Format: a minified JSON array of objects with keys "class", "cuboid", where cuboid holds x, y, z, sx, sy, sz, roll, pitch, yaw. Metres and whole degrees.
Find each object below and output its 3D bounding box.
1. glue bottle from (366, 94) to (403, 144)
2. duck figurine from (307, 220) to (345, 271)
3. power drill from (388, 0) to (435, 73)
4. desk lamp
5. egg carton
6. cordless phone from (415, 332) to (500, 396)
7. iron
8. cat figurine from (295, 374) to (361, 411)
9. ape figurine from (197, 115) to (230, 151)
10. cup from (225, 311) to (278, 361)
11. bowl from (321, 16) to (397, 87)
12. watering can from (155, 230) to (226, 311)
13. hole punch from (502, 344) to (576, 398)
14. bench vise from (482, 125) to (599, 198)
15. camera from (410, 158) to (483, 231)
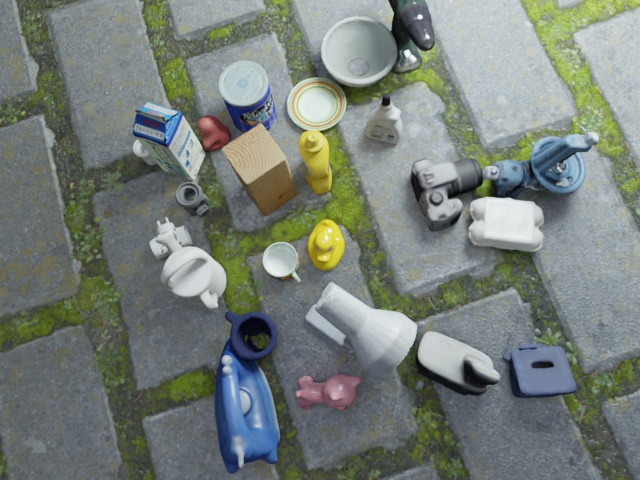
[{"class":"glue bottle","cuboid":[0.135,-0.254,1.181,0.078,0.173,0.037,16,77,7]},{"class":"duck figurine","cuboid":[0.011,0.004,1.166,0.077,0.086,0.104,4,76,4]},{"class":"power drill","cuboid":[0.184,-0.451,1.212,0.075,0.208,0.229,-17,75,-1]},{"class":"desk lamp","cuboid":[0.067,0.158,1.057,0.203,0.213,0.118,34,80,11]},{"class":"egg carton","cuboid":[0.377,-0.031,1.164,0.150,0.069,0.107,6,76,5]},{"class":"cordless phone","cuboid":[0.253,0.223,1.045,0.147,0.185,0.094,21,77,8]},{"class":"iron","cuboid":[-0.156,0.299,1.069,0.118,0.141,0.258,-14,75,0]},{"class":"cat figurine","cuboid":[0.015,0.286,1.076,0.127,0.118,0.067,-3,75,2]},{"class":"ape figurine","cuboid":[-0.238,-0.237,1.239,0.076,0.092,0.078,15,77,7]},{"class":"cup","cuboid":[-0.134,0.184,1.122,0.117,0.095,0.092,36,80,11]},{"class":"bowl","cuboid":[0.086,-0.405,1.274,0.167,0.075,0.167,-1,75,3]},{"class":"watering can","cuboid":[-0.257,0.060,1.110,0.172,0.194,0.101,31,79,11]},{"class":"hole punch","cuboid":[0.412,0.246,1.079,0.108,0.091,0.101,-5,75,2]},{"class":"bench vise","cuboid":[0.434,-0.138,1.111,0.207,0.220,0.121,-23,75,-3]},{"class":"camera","cuboid":[0.268,-0.110,1.174,0.137,0.101,0.143,-17,75,-1]}]
